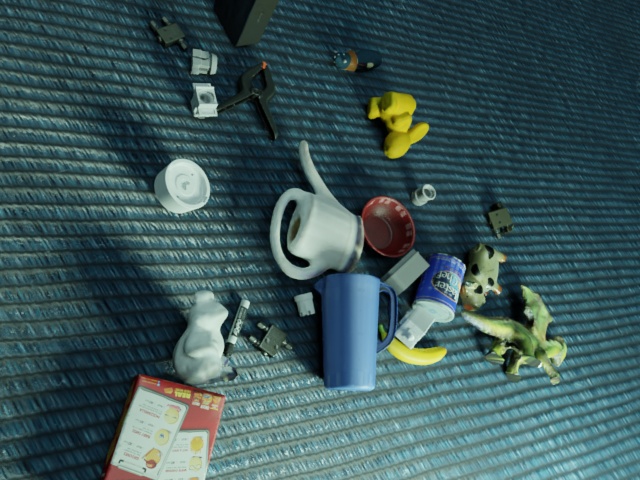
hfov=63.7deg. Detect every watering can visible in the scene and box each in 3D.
[{"bbox_3d":[0.004,-0.060,1.193,0.223,0.355,0.102,24,-31,-20],"label":"watering can"}]

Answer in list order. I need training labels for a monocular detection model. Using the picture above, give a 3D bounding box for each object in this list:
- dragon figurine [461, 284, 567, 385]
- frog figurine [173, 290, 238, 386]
[{"bbox_3d":[0.534,0.229,1.371,0.406,0.248,0.120,43,-41,-17],"label":"dragon figurine"},{"bbox_3d":[-0.223,0.180,0.952,0.123,0.158,0.138,-16,10,-4],"label":"frog figurine"}]
